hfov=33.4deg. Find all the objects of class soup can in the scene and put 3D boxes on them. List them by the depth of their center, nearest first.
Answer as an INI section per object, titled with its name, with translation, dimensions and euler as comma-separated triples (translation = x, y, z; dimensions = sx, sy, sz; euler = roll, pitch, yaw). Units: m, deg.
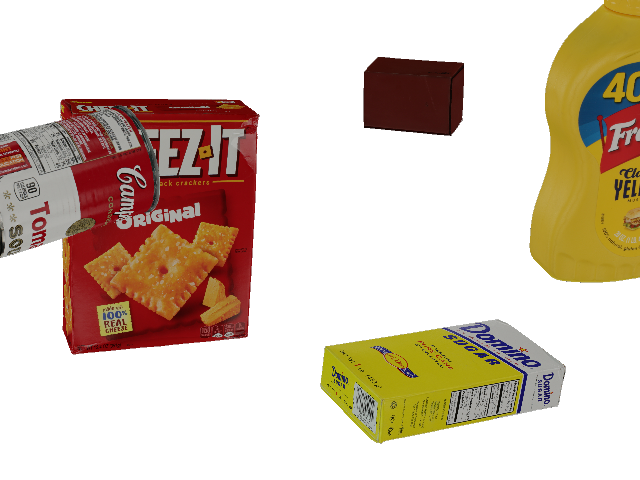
[soup can]
translation = -0.155, -0.035, 0.626
dimensions = 0.102, 0.068, 0.069
euler = -20, 11, -32

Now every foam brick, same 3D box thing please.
[foam brick]
translation = 0.079, -0.123, 0.910
dimensions = 0.078, 0.051, 0.053
euler = 8, 25, 17

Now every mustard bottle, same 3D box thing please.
[mustard bottle]
translation = 0.175, -0.072, 0.608
dimensions = 0.096, 0.192, 0.058
euler = -7, 28, -12

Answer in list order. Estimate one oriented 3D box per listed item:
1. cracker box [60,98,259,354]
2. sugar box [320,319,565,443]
[cracker box]
translation = -0.143, -0.014, 0.942
dimensions = 0.164, 0.214, 0.072
euler = -3, 19, -21
[sugar box]
translation = 0.099, 0.109, 0.861
dimensions = 0.175, 0.048, 0.093
euler = -9, 26, -27
